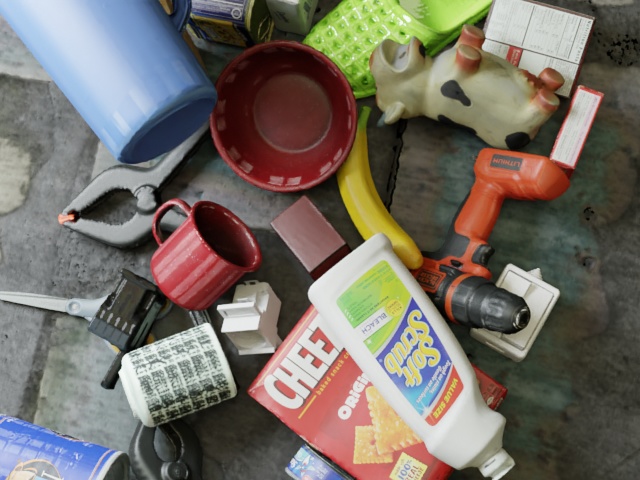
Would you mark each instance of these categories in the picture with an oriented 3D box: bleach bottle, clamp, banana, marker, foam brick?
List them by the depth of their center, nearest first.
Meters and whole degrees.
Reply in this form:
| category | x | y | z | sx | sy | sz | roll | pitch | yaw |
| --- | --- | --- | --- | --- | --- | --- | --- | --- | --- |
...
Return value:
| category | x | y | z | sx | sy | sz | roll | pitch | yaw |
| --- | --- | --- | --- | --- | --- | --- | --- | --- | --- |
| bleach bottle | 0.101 | 0.119 | 1.027 | 0.102 | 0.068 | 0.251 | -38 | 78 | -5 |
| clamp | -0.159 | 0.250 | 1.091 | 0.120 | 0.039 | 0.171 | -12 | 68 | -43 |
| banana | 0.054 | -0.045 | 1.131 | 0.037 | 0.070 | 0.198 | -4 | 63 | -31 |
| foam brick | -0.007 | 0.001 | 1.131 | 0.051 | 0.053 | 0.078 | -39 | 64 | -1 |
| marker | -0.116 | 0.113 | 1.145 | 0.020 | 0.020 | 0.121 | -25 | 78 | 0 |
| clamp | -0.184 | -0.054 | 1.174 | 0.210 | 0.036 | 0.164 | -6 | 82 | 4 |

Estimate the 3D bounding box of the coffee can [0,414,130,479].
| category | x | y | z | sx | sy | sz | roll | pitch | yaw |
| --- | --- | --- | --- | --- | --- | --- | --- | --- | --- |
| coffee can | -0.280 | 0.247 | 1.093 | 0.140 | 0.103 | 0.103 | 16 | 81 | 9 |

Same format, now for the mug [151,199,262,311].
| category | x | y | z | sx | sy | sz | roll | pitch | yaw |
| --- | --- | --- | --- | --- | --- | --- | --- | --- | --- |
| mug | -0.129 | 0.011 | 1.106 | 0.117 | 0.093 | 0.082 | 48 | 115 | 2 |

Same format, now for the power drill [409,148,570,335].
| category | x | y | z | sx | sy | sz | roll | pitch | yaw |
| --- | --- | --- | --- | --- | --- | --- | --- | --- | --- |
| power drill | 0.173 | 0.000 | 1.075 | 0.185 | 0.057 | 0.187 | 18 | 71 | 52 |

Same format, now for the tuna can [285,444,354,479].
| category | x | y | z | sx | sy | sz | roll | pitch | yaw |
| --- | --- | --- | --- | --- | --- | --- | --- | --- | --- |
| tuna can | 0.008 | 0.243 | 1.072 | 0.086 | 0.086 | 0.033 | 35 | 83 | 11 |

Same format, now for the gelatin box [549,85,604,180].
| category | x | y | z | sx | sy | sz | roll | pitch | yaw |
| --- | --- | --- | --- | --- | --- | --- | --- | --- | --- |
| gelatin box | 0.264 | -0.109 | 1.121 | 0.030 | 0.073 | 0.089 | 21 | 82 | 10 |

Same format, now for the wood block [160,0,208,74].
| category | x | y | z | sx | sy | sz | roll | pitch | yaw |
| --- | --- | --- | --- | --- | --- | --- | --- | --- | --- |
| wood block | -0.176 | -0.187 | 1.115 | 0.091 | 0.206 | 0.090 | -22 | 78 | 1 |

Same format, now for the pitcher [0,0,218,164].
| category | x | y | z | sx | sy | sz | roll | pitch | yaw |
| --- | --- | --- | --- | --- | --- | --- | --- | --- | --- |
| pitcher | -0.191 | -0.196 | 0.955 | 0.149 | 0.145 | 0.243 | -38 | 81 | 13 |

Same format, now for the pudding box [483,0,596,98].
| category | x | y | z | sx | sy | sz | roll | pitch | yaw |
| --- | --- | --- | --- | --- | --- | --- | --- | --- | --- |
| pudding box | 0.230 | -0.210 | 1.149 | 0.113 | 0.039 | 0.090 | 18 | 104 | 7 |

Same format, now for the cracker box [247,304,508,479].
| category | x | y | z | sx | sy | sz | roll | pitch | yaw |
| --- | --- | --- | --- | --- | --- | --- | --- | --- | --- |
| cracker box | 0.059 | 0.157 | 1.091 | 0.214 | 0.072 | 0.164 | 36 | 84 | 12 |

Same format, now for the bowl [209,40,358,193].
| category | x | y | z | sx | sy | sz | roll | pitch | yaw |
| --- | --- | --- | --- | --- | --- | --- | --- | --- | --- |
| bowl | -0.035 | -0.135 | 1.151 | 0.162 | 0.055 | 0.162 | 3 | 103 | 10 |

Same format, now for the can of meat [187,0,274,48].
| category | x | y | z | sx | sy | sz | roll | pitch | yaw |
| --- | --- | --- | --- | --- | --- | --- | --- | --- | --- |
| can of meat | -0.102 | -0.251 | 1.175 | 0.084 | 0.102 | 0.057 | 12 | 82 | 10 |

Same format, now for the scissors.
| category | x | y | z | sx | sy | sz | roll | pitch | yaw |
| --- | --- | --- | --- | --- | --- | --- | --- | --- | --- |
| scissors | -0.258 | 0.092 | 1.166 | 0.202 | 0.016 | 0.096 | -7 | 78 | 5 |

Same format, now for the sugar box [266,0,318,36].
| category | x | y | z | sx | sy | sz | roll | pitch | yaw |
| --- | --- | --- | --- | --- | --- | --- | --- | --- | --- |
| sugar box | -0.013 | -0.327 | 1.184 | 0.048 | 0.093 | 0.176 | 17 | 81 | 9 |
